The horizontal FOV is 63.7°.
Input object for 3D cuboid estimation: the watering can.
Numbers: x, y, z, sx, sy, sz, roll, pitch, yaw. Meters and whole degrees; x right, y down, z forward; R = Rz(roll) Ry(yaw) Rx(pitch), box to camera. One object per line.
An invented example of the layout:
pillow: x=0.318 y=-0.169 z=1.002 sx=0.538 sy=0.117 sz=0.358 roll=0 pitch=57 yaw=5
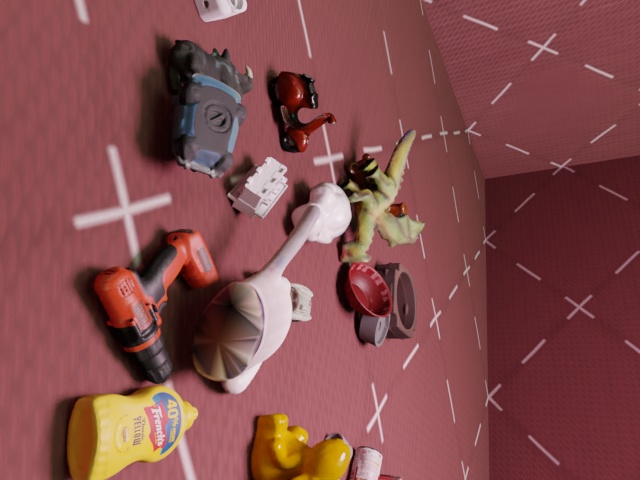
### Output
watering can: x=-0.096 y=0.097 z=0.843 sx=0.224 sy=0.104 sz=0.347 roll=11 pitch=100 yaw=-75

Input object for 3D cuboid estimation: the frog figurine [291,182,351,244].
frog figurine: x=0.004 y=-0.058 z=1.157 sx=0.161 sy=0.123 sz=0.136 roll=-37 pitch=136 yaw=-73

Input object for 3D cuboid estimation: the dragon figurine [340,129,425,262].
dragon figurine: x=0.188 y=-0.096 z=1.386 sx=0.415 sy=0.122 sz=0.241 roll=-42 pitch=104 yaw=-19
